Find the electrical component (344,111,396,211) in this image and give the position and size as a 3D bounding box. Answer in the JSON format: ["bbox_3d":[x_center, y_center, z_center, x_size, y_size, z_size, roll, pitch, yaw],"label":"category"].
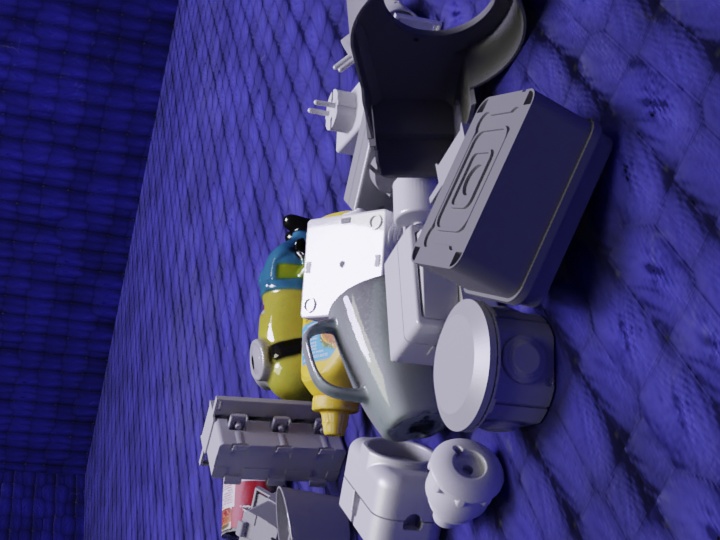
[{"bbox_3d":[0.026,-0.083,0.888,0.075,0.047,0.083,-126,47,-65],"label":"electrical component"}]

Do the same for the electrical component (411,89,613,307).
[{"bbox_3d":[0.087,-0.040,0.620,0.113,0.057,0.078,-65,18,-4],"label":"electrical component"}]

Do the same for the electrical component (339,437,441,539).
[{"bbox_3d":[0.024,0.158,0.782,0.095,0.054,0.059,-148,67,-70],"label":"electrical component"}]

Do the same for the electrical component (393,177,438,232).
[{"bbox_3d":[0.045,-0.065,0.831,0.040,0.040,0.078,131,143,-59],"label":"electrical component"}]

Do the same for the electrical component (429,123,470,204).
[{"bbox_3d":[0.082,-0.057,0.714,0.081,0.042,0.063,121,150,-52],"label":"electrical component"}]

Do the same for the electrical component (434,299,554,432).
[{"bbox_3d":[0.080,0.060,0.656,0.080,0.051,0.080,-172,90,-72],"label":"electrical component"}]

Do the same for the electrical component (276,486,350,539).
[{"bbox_3d":[-0.047,0.243,0.949,0.099,0.064,0.099,-172,90,-72],"label":"electrical component"}]

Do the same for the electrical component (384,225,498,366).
[{"bbox_3d":[0.056,0.011,0.734,0.061,0.062,0.096,121,152,-53],"label":"electrical component"}]

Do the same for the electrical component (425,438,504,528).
[{"bbox_3d":[0.062,0.142,0.690,0.048,0.048,0.062,-100,18,-44],"label":"electrical component"}]

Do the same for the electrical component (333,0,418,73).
[{"bbox_3d":[0.010,-0.200,0.951,0.079,0.043,0.077,-38,23,-2],"label":"electrical component"}]

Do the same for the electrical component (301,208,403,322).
[{"bbox_3d":[0.000,0.000,0.869,0.100,0.048,0.099,-6,75,38],"label":"electrical component"}]

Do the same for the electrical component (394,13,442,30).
[{"bbox_3d":[0.039,-0.166,0.891,0.063,0.042,0.081,-107,30,-49],"label":"electrical component"}]

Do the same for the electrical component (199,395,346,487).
[{"bbox_3d":[-0.079,0.160,0.988,0.063,0.121,0.078,-114,36,-54],"label":"electrical component"}]

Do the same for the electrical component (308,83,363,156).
[{"bbox_3d":[-0.008,-0.141,0.969,0.083,0.076,0.047,143,132,-66],"label":"electrical component"}]

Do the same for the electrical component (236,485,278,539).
[{"bbox_3d":[-0.090,0.284,1.045,0.079,0.063,0.121,23,109,29],"label":"electrical component"}]
